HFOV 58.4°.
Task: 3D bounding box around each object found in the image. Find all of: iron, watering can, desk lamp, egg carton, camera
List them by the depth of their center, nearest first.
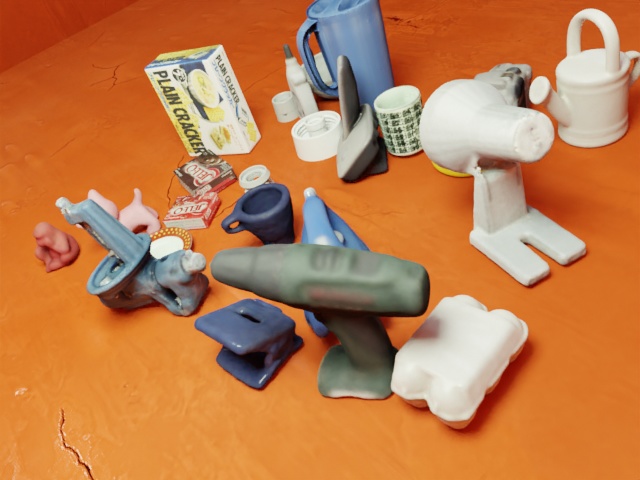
[{"bbox_3d":[0.152,0.128,0.628,0.107,0.069,0.150,21,54,41],"label":"egg carton"},{"bbox_3d":[0.231,-0.087,0.729,0.118,0.214,0.202,-29,39,-9],"label":"desk lamp"},{"bbox_3d":[0.007,0.003,0.787,0.118,0.142,0.258,-20,38,2],"label":"iron"},{"bbox_3d":[0.397,-0.239,0.846,0.173,0.194,0.100,-39,41,-20],"label":"watering can"},{"bbox_3d":[0.283,-0.245,0.982,0.136,0.101,0.143,5,46,30],"label":"camera"}]

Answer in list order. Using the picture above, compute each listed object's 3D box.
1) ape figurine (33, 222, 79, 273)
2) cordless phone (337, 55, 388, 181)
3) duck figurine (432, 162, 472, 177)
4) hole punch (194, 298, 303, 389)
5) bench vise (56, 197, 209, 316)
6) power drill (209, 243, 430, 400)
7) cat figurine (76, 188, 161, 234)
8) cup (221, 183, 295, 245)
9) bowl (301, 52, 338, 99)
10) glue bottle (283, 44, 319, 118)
[{"bbox_3d":[-0.496,0.006,1.063,0.077,0.092,0.076,12,50,36],"label":"ape figurine"},{"bbox_3d":[0.052,-0.208,0.980,0.094,0.185,0.147,-15,39,9],"label":"cordless phone"},{"bbox_3d":[0.224,-0.155,0.916,0.104,0.086,0.078,9,48,34],"label":"duck figurine"},{"bbox_3d":[-0.092,0.117,0.740,0.108,0.091,0.101,19,54,40],"label":"hole punch"},{"bbox_3d":[-0.271,0.013,0.844,0.207,0.220,0.121,-16,39,8],"label":"bench vise"},{"bbox_3d":[0.013,0.086,0.631,0.229,0.209,0.075,-5,41,21],"label":"power drill"},{"bbox_3d":[-0.373,-0.047,1.046,0.128,0.118,0.067,-30,39,-10],"label":"cat figurine"},{"bbox_3d":[-0.088,-0.022,0.900,0.118,0.095,0.091,-29,39,-8],"label":"cup"},{"bbox_3d":[0.041,-0.358,1.253,0.167,0.075,0.167,-13,39,11],"label":"bowl"},{"bbox_3d":[-0.041,-0.315,1.161,0.037,0.173,0.078,-26,38,-5],"label":"glue bottle"}]
